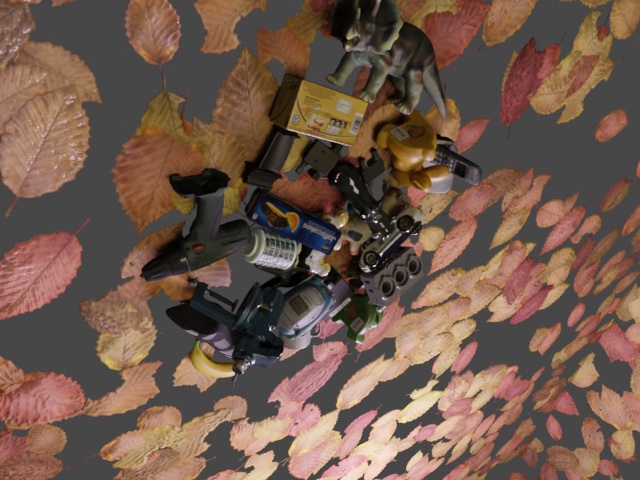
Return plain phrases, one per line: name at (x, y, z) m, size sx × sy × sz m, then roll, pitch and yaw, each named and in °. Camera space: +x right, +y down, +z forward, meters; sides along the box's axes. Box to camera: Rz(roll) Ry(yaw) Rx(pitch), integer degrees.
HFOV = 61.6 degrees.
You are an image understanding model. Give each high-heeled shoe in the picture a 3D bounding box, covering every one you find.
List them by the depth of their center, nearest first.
high-heeled shoe at (-0.262, 0.214, 1.249) m, size 0.248 × 0.086 × 0.145 m, roll 25°, pitch 139°, yaw -28°

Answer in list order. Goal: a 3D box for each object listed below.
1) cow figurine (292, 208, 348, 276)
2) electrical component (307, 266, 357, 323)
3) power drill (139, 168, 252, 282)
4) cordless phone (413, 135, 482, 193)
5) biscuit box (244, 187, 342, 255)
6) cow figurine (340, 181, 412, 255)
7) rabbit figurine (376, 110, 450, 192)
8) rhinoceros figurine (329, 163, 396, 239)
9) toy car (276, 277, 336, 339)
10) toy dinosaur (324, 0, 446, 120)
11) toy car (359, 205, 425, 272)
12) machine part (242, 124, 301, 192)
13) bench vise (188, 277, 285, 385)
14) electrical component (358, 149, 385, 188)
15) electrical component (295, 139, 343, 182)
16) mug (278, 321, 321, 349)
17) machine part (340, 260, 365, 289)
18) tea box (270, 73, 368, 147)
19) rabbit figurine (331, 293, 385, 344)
cow figurine at (-0.003, -0.005, 1.233) m, size 0.098 × 0.068 × 0.167 m, roll 20°, pitch 96°, yaw -36°
electrical component at (0.018, 0.135, 1.378) m, size 0.115 × 0.058 × 0.134 m, roll -41°, pitch 137°, yaw -4°
power drill at (-0.243, -0.026, 1.038) m, size 0.232 × 0.086 × 0.207 m, roll -17°, pitch 128°, yaw -27°
cordless phone at (0.303, -0.156, 1.259) m, size 0.089 × 0.184 × 0.146 m, roll -23°, pitch 134°, yaw -26°
biscuit box at (-0.055, -0.037, 1.130) m, size 0.202 × 0.059 × 0.062 m, roll 24°, pitch 103°, yaw -24°
cow figurine at (0.136, -0.059, 1.292) m, size 0.195 × 0.086 × 0.127 m, roll -26°, pitch 142°, yaw -16°
rabbit figurine at (0.215, -0.182, 1.218) m, size 0.122 × 0.162 × 0.173 m, roll -38°, pitch 157°, yaw -23°
rhinoceros figurine at (0.098, -0.086, 1.185) m, size 0.073 × 0.112 × 0.190 m, roll -39°, pitch 106°, yaw -6°
toy car at (-0.044, 0.161, 1.268) m, size 0.162 × 0.109 × 0.103 m, roll -37°, pitch 171°, yaw 4°
toy dinosaur at (0.150, -0.356, 1.042) m, size 0.404 × 0.131 × 0.192 m, roll 0°, pitch 124°, yaw -44°
toy car at (0.169, 0.001, 1.274) m, size 0.201 × 0.056 × 0.073 m, roll -47°, pitch 155°, yaw 17°
machine part at (-0.096, -0.163, 1.066) m, size 0.084 × 0.039 × 0.138 m, roll 19°, pitch 113°, yaw -39°
bench vise at (-0.185, 0.167, 1.154) m, size 0.129 × 0.240 × 0.223 m, roll -45°, pitch -164°, yaw 57°
electrical component at (0.121, -0.163, 1.238) m, size 0.063 × 0.021 × 0.093 m, roll -35°, pitch 137°, yaw -8°
electrical component at (0.004, -0.170, 1.133) m, size 0.078 × 0.045 × 0.102 m, roll 28°, pitch 103°, yaw -16°
mug at (-0.052, 0.213, 1.363) m, size 0.110 × 0.081 × 0.107 m, roll 0°, pitch 116°, yaw -2°
machine part at (0.161, 0.085, 1.427) m, size 0.243 × 0.079 × 0.079 m, roll -3°, pitch 125°, yaw -34°
tea box at (0.000, -0.248, 1.037) m, size 0.169 × 0.068 × 0.098 m, roll 9°, pitch 109°, yaw -39°
rabbit figurine at (0.125, 0.192, 1.487) m, size 0.159 × 0.121 × 0.170 m, roll -58°, pitch 154°, yaw 7°
